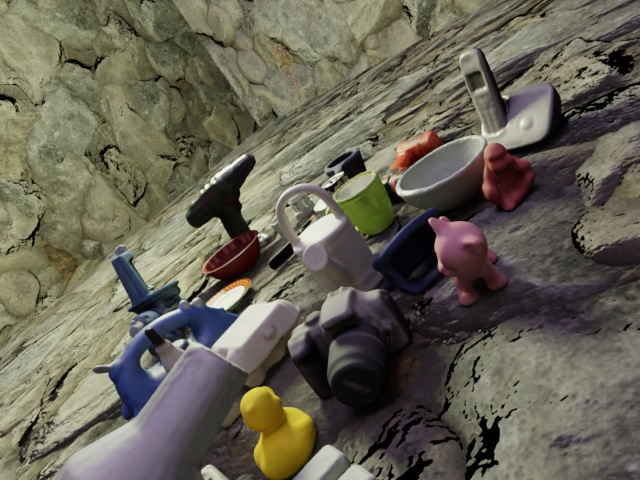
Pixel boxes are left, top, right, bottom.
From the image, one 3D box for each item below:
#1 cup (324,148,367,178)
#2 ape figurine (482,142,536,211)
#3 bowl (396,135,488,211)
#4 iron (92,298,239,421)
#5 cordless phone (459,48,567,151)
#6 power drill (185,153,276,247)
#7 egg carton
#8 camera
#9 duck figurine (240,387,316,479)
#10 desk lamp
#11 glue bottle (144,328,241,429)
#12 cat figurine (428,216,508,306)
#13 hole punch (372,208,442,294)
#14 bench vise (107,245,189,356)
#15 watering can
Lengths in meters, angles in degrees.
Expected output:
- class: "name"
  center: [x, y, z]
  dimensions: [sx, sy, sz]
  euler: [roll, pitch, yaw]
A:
- class: "cup"
  center: [0.069, -0.138, 1.273]
  dimensions: [0.091, 0.095, 0.118]
  euler: [-28, 20, 21]
- class: "ape figurine"
  center: [0.267, -0.099, 0.835]
  dimensions: [0.077, 0.092, 0.076]
  euler: [-28, 20, 21]
- class: "bowl"
  center: [0.214, -0.098, 0.951]
  dimensions: [0.167, 0.075, 0.167]
  euler: [-31, 19, 12]
- class: "iron"
  center: [-0.233, 0.178, 0.938]
  dimensions: [0.259, 0.142, 0.118]
  euler: [-45, 21, -27]
- class: "cordless phone"
  center: [0.315, -0.245, 0.964]
  dimensions: [0.094, 0.185, 0.147]
  euler: [-45, 21, -28]
- class: "power drill"
  center: [-0.202, -0.072, 1.400]
  dimensions: [0.229, 0.209, 0.075]
  euler: [-31, 19, 12]
- class: "egg carton"
  center: [-0.095, 0.155, 0.872]
  dimensions: [0.107, 0.069, 0.150]
  euler: [-13, 29, 49]
- class: "camera"
  center: [0.027, 0.129, 0.673]
  dimensions: [0.143, 0.101, 0.137]
  euler: [-29, 19, 17]
- class: "duck figurine"
  center: [-0.056, 0.208, 0.644]
  dimensions: [0.077, 0.086, 0.104]
  euler: [-33, 19, 7]
- class: "desk lamp"
  center: [-0.090, 0.208, 0.499]
  dimensions: [0.203, 0.214, 0.117]
  euler: [-42, 20, -21]
- class: "glue bottle"
  center: [-0.182, 0.184, 0.783]
  dimensions: [0.078, 0.173, 0.037]
  euler: [-9, 31, 52]
- class: "cat figurine"
  center: [0.169, 0.010, 0.691]
  dimensions: [0.067, 0.118, 0.128]
  euler: [-31, 19, 13]
- class: "hole punch"
  center: [0.125, 0.012, 0.808]
  dimensions: [0.109, 0.091, 0.101]
  euler: [-40, 19, -15]
- class: "bench vise"
  center: [-0.357, 0.114, 1.188]
  dimensions: [0.121, 0.220, 0.207]
  euler: [-37, 18, -5]
- class: "watering can"
  center: [0.010, 0.002, 0.868]
  dimensions: [0.101, 0.194, 0.172]
  euler: [-37, 18, -5]
